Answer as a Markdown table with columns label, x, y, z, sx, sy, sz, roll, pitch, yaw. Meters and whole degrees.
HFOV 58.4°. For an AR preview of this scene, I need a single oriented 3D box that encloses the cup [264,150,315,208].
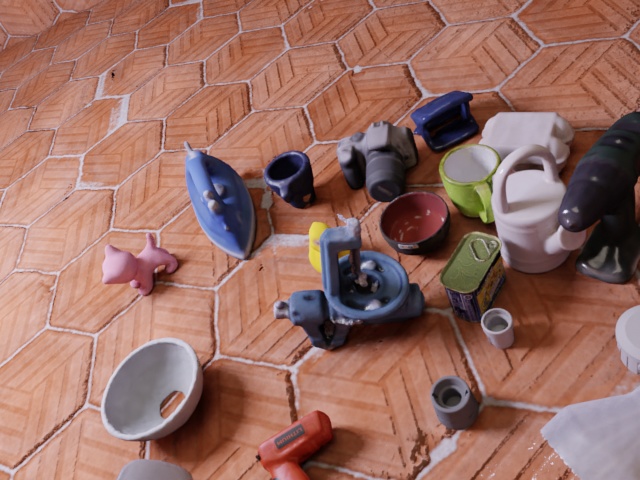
| label | x | y | z | sx | sy | sz | roll | pitch | yaw |
| --- | --- | --- | --- | --- | --- | --- | --- | --- | --- |
| cup | -0.047 | -0.096 | 1.069 | 0.091 | 0.095 | 0.117 | -14 | 46 | 16 |

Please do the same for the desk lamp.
| label | x | y | z | sx | sy | sz | roll | pitch | yaw |
| --- | --- | --- | --- | --- | --- | --- | --- | --- | --- |
| desk lamp | 0.321 | 0.191 | 0.538 | 0.203 | 0.214 | 0.117 | -34 | 44 | -5 |

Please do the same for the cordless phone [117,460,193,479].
| label | x | y | z | sx | sy | sz | roll | pitch | yaw |
| --- | --- | --- | --- | --- | --- | --- | --- | --- | --- |
| cordless phone | -0.243 | 0.337 | 0.714 | 0.094 | 0.186 | 0.147 | -14 | 46 | 15 |

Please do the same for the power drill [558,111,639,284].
| label | x | y | z | sx | sy | sz | roll | pitch | yaw |
| --- | --- | --- | --- | --- | --- | --- | --- | --- | --- |
| power drill | 0.369 | -0.043 | 0.728 | 0.075 | 0.209 | 0.230 | 19 | 61 | 38 |

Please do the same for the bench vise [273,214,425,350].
| label | x | y | z | sx | sy | sz | roll | pitch | yaw |
| --- | --- | --- | --- | --- | --- | --- | --- | --- | --- |
| bench vise | 0.027 | 0.069 | 0.793 | 0.207 | 0.220 | 0.121 | -29 | 44 | 0 |

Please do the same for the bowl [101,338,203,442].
| label | x | y | z | sx | sy | sz | roll | pitch | yaw |
| --- | --- | --- | --- | --- | --- | --- | --- | --- | --- |
| bowl | -0.244 | 0.239 | 0.882 | 0.167 | 0.075 | 0.167 | -14 | 46 | 15 |

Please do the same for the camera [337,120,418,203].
| label | x | y | z | sx | sy | sz | roll | pitch | yaw |
| --- | --- | --- | --- | --- | --- | --- | --- | --- | --- |
| camera | 0.099 | -0.138 | 1.029 | 0.143 | 0.101 | 0.137 | -11 | 47 | 18 |

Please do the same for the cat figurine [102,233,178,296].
| label | x | y | z | sx | sy | sz | roll | pitch | yaw |
| --- | --- | --- | --- | --- | --- | --- | --- | --- | --- |
| cat figurine | -0.352 | 0.043 | 1.082 | 0.128 | 0.118 | 0.067 | -46 | 46 | -16 |

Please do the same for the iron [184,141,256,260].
| label | x | y | z | sx | sy | sz | roll | pitch | yaw |
| --- | --- | --- | --- | --- | --- | --- | --- | --- | --- |
| iron | -0.203 | -0.084 | 1.104 | 0.118 | 0.142 | 0.257 | -30 | 44 | -1 |

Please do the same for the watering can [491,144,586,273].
| label | x | y | z | sx | sy | sz | roll | pitch | yaw |
| --- | --- | --- | --- | --- | --- | --- | --- | --- | --- |
| watering can | 0.292 | -0.046 | 0.781 | 0.101 | 0.195 | 0.172 | -46 | 46 | -16 |

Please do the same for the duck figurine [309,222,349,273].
| label | x | y | z | sx | sy | sz | roll | pitch | yaw |
| --- | --- | --- | --- | --- | --- | --- | --- | --- | --- |
| duck figurine | 0.009 | 0.003 | 0.958 | 0.077 | 0.086 | 0.104 | -31 | 44 | -2 |

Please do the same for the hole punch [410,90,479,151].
| label | x | y | z | sx | sy | sz | roll | pitch | yaw |
| --- | --- | --- | --- | --- | --- | --- | --- | --- | --- |
| hole punch | 0.224 | -0.235 | 1.059 | 0.108 | 0.091 | 0.101 | -27 | 44 | 2 |

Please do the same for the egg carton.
| label | x | y | z | sx | sy | sz | roll | pitch | yaw |
| --- | --- | --- | --- | --- | --- | --- | --- | --- | --- |
| egg carton | 0.338 | -0.160 | 0.950 | 0.149 | 0.070 | 0.107 | 7 | 54 | 31 |
